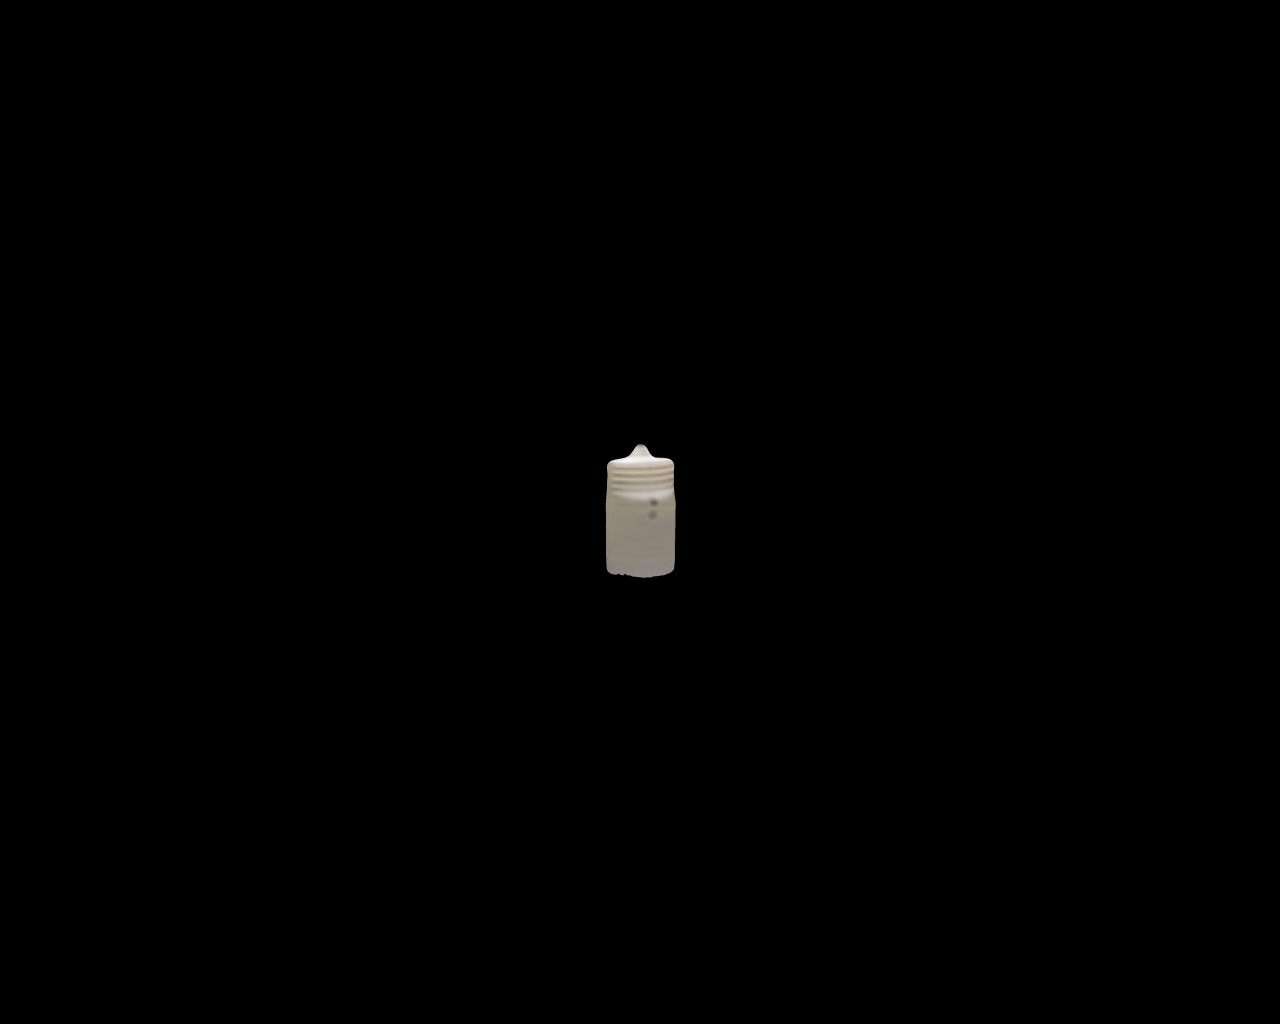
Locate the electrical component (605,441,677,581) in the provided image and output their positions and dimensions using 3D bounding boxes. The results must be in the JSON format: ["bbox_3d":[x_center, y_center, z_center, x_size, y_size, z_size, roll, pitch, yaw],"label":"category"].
[{"bbox_3d":[0.001,-0.003,0.650,0.043,0.080,0.043,0,9,0],"label":"electrical component"}]
